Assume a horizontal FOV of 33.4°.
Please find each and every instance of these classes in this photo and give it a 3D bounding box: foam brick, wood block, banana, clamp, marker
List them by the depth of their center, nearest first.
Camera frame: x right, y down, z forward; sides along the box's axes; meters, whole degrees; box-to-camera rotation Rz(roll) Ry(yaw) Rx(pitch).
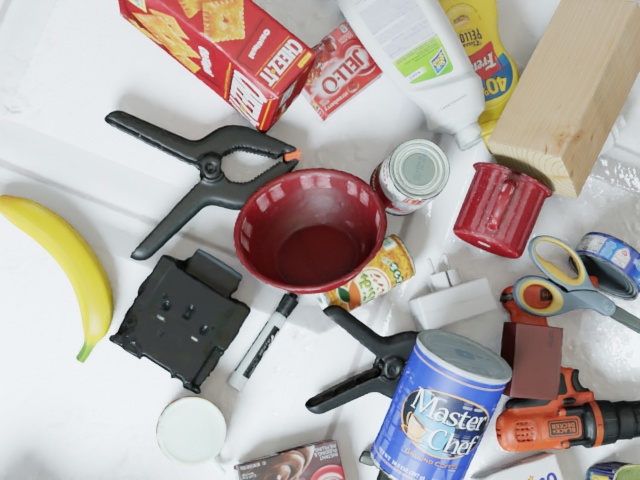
[{"bbox_3d":[0.220,0.127,1.118,0.053,0.051,0.078,7,85,-5],"label":"foam brick"},{"bbox_3d":[-0.268,0.028,1.122,0.069,0.037,0.198,-28,87,-13],"label":"banana"},{"bbox_3d":[0.065,0.143,1.146,0.171,0.039,0.120,16,106,-16],"label":"clamp"},{"bbox_3d":[-0.060,0.108,1.150,0.020,0.020,0.121,34,79,-3],"label":"marker"},{"bbox_3d":[-0.127,-0.083,1.158,0.209,0.036,0.164,-17,86,-12],"label":"clamp"},{"bbox_3d":[0.278,-0.161,1.180,0.091,0.090,0.206,18,72,34],"label":"wood block"}]

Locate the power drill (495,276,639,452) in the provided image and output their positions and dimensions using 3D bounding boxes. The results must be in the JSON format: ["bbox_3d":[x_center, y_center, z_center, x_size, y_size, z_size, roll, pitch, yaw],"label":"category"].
[{"bbox_3d":[0.278,0.136,1.176,0.184,0.057,0.187,-4,83,-9],"label":"power drill"}]

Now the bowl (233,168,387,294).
[{"bbox_3d":[-0.007,0.001,1.125,0.162,0.055,0.162,-5,52,6],"label":"bowl"}]

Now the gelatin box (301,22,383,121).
[{"bbox_3d":[0.016,-0.190,1.198,0.089,0.030,0.073,-38,89,-11],"label":"gelatin box"}]

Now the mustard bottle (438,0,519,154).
[{"bbox_3d":[0.172,-0.190,1.206,0.096,0.058,0.191,-16,85,-3],"label":"mustard bottle"}]

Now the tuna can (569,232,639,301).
[{"bbox_3d":[0.322,0.029,1.184,0.086,0.086,0.033,37,76,-2],"label":"tuna can"}]

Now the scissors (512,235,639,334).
[{"bbox_3d":[0.289,0.081,1.148,0.202,0.016,0.096,45,81,-1],"label":"scissors"}]

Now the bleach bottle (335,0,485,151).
[{"bbox_3d":[0.100,-0.208,1.168,0.103,0.068,0.251,-31,82,22],"label":"bleach bottle"}]

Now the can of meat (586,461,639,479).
[{"bbox_3d":[0.329,0.290,1.149,0.057,0.084,0.102,-4,82,-9],"label":"can of meat"}]

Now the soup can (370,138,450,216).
[{"bbox_3d":[0.096,-0.067,1.156,0.068,0.102,0.068,1,82,-8],"label":"soup can"}]

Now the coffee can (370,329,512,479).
[{"bbox_3d":[0.123,0.177,1.099,0.102,0.103,0.140,19,106,-5],"label":"coffee can"}]

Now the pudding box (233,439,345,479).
[{"bbox_3d":[-0.027,0.266,1.122,0.113,0.039,0.090,-12,84,-10],"label":"pudding box"}]

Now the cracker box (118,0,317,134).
[{"bbox_3d":[-0.114,-0.215,1.115,0.213,0.164,0.072,40,80,-1],"label":"cracker box"}]

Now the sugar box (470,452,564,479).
[{"bbox_3d":[0.234,0.327,1.149,0.093,0.048,0.176,-17,86,-10],"label":"sugar box"}]

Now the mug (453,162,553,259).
[{"bbox_3d":[0.196,-0.032,1.162,0.093,0.117,0.081,22,84,6],"label":"mug"}]
